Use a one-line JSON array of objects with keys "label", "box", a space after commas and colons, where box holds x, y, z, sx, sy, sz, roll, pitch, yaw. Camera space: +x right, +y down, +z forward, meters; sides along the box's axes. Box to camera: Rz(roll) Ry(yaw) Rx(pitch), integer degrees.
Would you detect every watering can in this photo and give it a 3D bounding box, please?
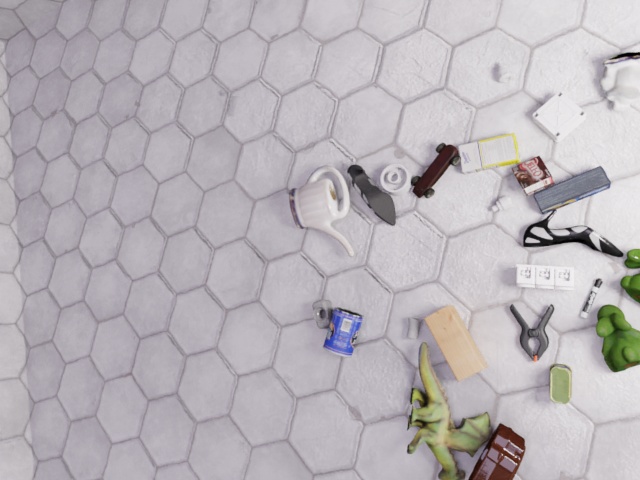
[{"label": "watering can", "box": [0.006, -0.092, 1.825, 0.223, 0.103, 0.352, -15, 73, 24]}]

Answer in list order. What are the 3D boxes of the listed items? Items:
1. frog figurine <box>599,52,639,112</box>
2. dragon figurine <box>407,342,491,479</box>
[{"label": "frog figurine", "box": [0.891, -0.458, 1.495, 0.137, 0.125, 0.157, -10, 113, 16]}, {"label": "dragon figurine", "box": [0.386, 0.533, 1.543, 0.243, 0.122, 0.411, 9, 87, 12]}]
